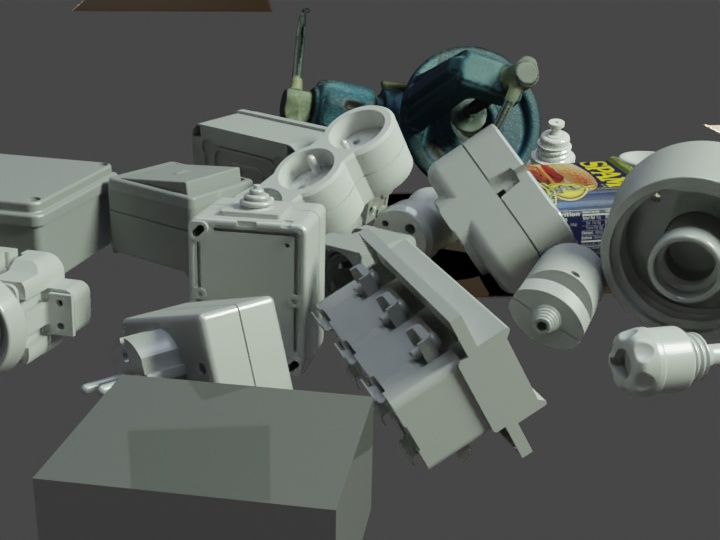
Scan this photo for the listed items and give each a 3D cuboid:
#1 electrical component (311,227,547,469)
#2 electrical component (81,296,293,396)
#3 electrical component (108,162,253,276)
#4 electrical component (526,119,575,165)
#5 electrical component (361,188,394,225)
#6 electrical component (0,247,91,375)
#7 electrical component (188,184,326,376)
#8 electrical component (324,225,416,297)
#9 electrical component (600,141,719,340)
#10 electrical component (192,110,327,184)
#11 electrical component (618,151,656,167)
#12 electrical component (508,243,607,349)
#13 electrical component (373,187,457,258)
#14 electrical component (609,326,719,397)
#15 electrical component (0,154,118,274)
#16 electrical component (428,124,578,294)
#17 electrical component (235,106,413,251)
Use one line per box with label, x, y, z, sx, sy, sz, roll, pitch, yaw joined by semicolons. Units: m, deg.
electrical component;0.026;0.037;0.507;0.063;0.078;0.121;-32;26;-5
electrical component;-0.086;0.044;0.482;0.076;0.047;0.083;-15;5;-35
electrical component;-0.125;-0.041;0.727;0.096;0.061;0.062;15;24;34
electrical component;0.148;-0.079;0.830;0.040;0.078;0.040;0;34;0
electrical component;-0.010;-0.064;0.822;0.055;0.048;0.066;16;24;18
electrical component;-0.189;0.022;0.558;0.078;0.058;0.057;6;18;13
electrical component;-0.052;0.000;0.568;0.062;0.096;0.061;4;17;9
electrical component;0.000;0.000;0.651;0.081;0.042;0.064;15;21;32
electrical component;0.188;-0.012;0.604;0.108;0.108;0.060;10;28;23
electrical component;-0.063;-0.069;0.784;0.113;0.078;0.057;18;29;38
electrical component;0.211;-0.056;0.794;0.045;0.055;0.045;1;20;0
electrical component;0.111;0.017;0.605;0.043;0.043;0.081;9;22;20
electrical component;0.038;-0.028;0.723;0.045;0.045;0.055;11;23;26
electrical component;0.160;0.045;0.545;0.061;0.035;0.035;-3;20;-19
electrical component;-0.232;-0.036;0.714;0.109;0.056;0.108;6;21;13
electrical component;0.086;-0.036;0.677;0.059;0.053;0.095;-34;58;6
electrical component;-0.022;-0.040;0.711;0.138;0.073;0.052;-40;42;-14
